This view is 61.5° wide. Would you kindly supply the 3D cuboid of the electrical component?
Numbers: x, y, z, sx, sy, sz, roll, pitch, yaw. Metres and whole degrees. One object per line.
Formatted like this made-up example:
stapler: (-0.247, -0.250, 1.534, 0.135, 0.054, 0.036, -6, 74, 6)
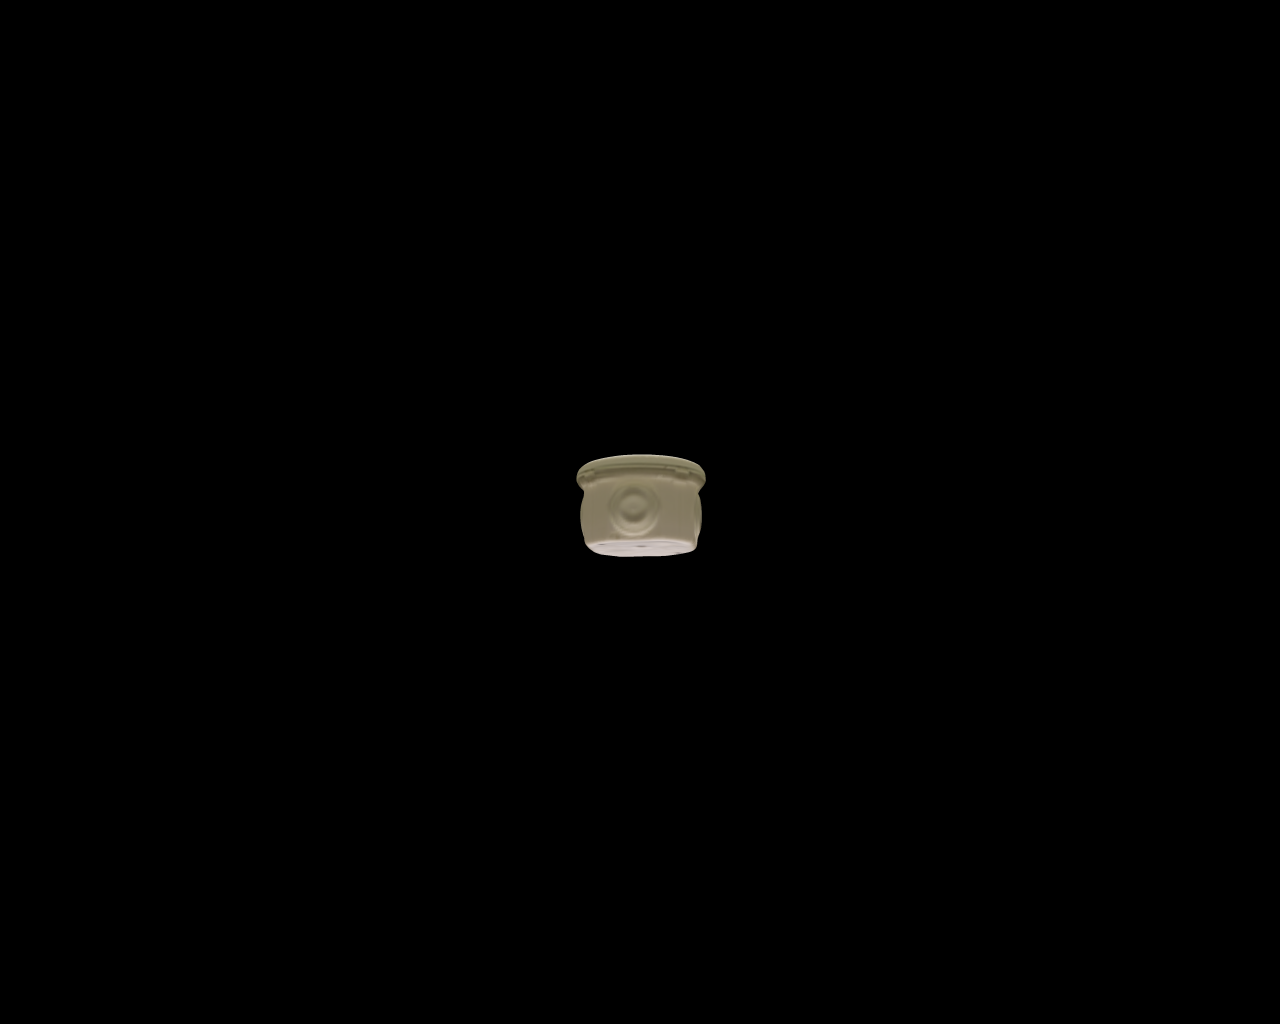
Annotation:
electrical component: (0.001, -0.003, 0.650, 0.080, 0.051, 0.080, 0, -11, 0)
